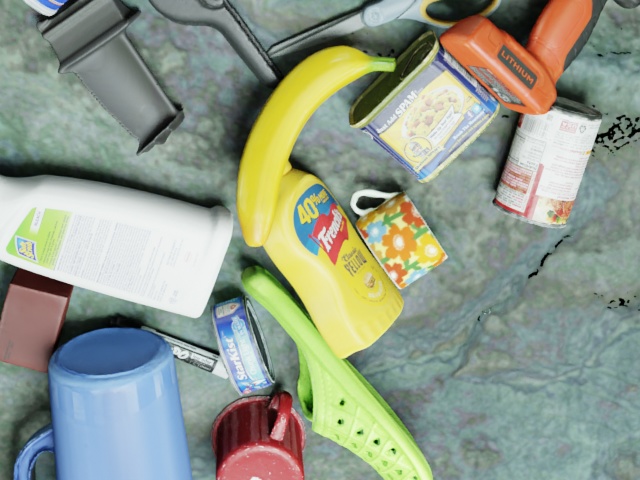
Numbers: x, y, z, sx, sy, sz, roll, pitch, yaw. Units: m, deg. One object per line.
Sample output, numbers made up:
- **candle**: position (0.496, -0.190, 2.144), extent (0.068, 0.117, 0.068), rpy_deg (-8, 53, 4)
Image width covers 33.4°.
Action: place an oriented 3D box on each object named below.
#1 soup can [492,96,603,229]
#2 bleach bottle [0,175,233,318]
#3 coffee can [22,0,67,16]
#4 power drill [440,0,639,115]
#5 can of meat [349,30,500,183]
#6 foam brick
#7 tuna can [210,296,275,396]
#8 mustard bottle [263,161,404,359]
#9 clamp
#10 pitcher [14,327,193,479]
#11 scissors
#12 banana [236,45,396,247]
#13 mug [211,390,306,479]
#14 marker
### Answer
- **soup can**: position (0.196, -0.070, 0.924), extent (0.068, 0.068, 0.102), rpy_deg (12, 109, -9)
- **bleach bottle**: position (-0.208, -0.014, 0.909), extent (0.250, 0.068, 0.103), rpy_deg (18, 108, -14)
- **coffee can**: position (-0.187, -0.254, 0.808), extent (0.140, 0.103, 0.102), rpy_deg (-37, 109, 9)
- **power drill**: position (0.182, -0.209, 0.850), extent (0.184, 0.057, 0.187), rpy_deg (40, 88, -23)
- **can of meat**: position (0.089, -0.111, 0.904), extent (0.084, 0.057, 0.102), rpy_deg (39, 111, -19)
- **foam brick**: position (-0.255, 0.069, 0.953), extent (0.053, 0.051, 0.078), rpy_deg (17, 108, -9)
- **tuna can**: position (-0.069, 0.094, 0.957), extent (0.034, 0.086, 0.086), rpy_deg (-19, 111, 1)
- **mustard bottle**: position (-0.006, 0.001, 0.919), extent (0.058, 0.096, 0.191), rpy_deg (-29, 98, 36)
- **clamp**: position (-0.074, -0.212, 0.867), extent (0.171, 0.039, 0.120), rpy_deg (29, 104, -13)
- **pitcher**: position (-0.188, 0.206, 0.962), extent (0.149, 0.145, 0.243), rpy_deg (-18, 117, -33)
- **scissors**: position (0.051, -0.208, 0.886), extent (0.201, 0.016, 0.096), rpy_deg (-6, 118, 0)
- **banana**: position (-0.021, -0.090, 0.871), extent (0.070, 0.037, 0.198), rpy_deg (34, 83, 18)
- **mug**: position (-0.052, 0.196, 0.998), extent (0.093, 0.081, 0.117), rpy_deg (22, 107, -12)
- **marker**: position (-0.139, 0.099, 0.989), extent (0.121, 0.020, 0.020), rpy_deg (23, 107, -12)
